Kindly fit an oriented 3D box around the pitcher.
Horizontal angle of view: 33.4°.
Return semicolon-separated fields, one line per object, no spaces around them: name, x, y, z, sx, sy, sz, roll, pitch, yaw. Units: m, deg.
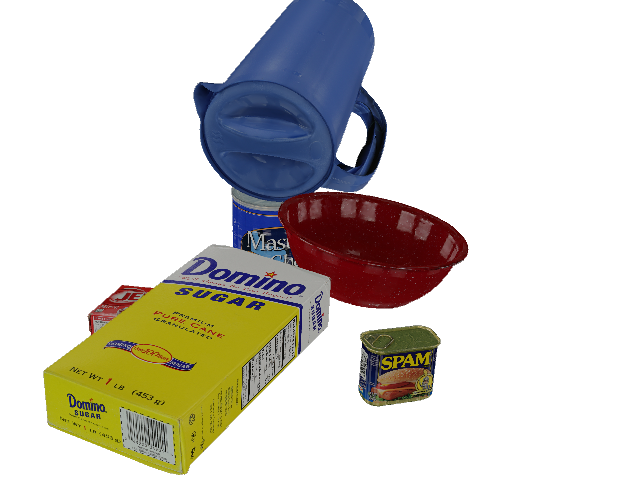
pitcher;-0.012;-0.152;1.083;0.145;0.149;0.242;-7;33;24

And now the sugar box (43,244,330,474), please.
sugar box;-0.073;0.063;0.643;0.093;0.048;0.176;16;33;22

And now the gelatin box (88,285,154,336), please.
gelatin box;-0.153;0.067;0.960;0.089;0.030;0.073;5;19;13

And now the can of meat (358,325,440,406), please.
can of meat;0.101;0.164;1.392;0.102;0.084;0.057;-5;25;-18

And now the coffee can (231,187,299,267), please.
coffee can;-0.062;-0.001;1.365;0.103;0.140;0.103;1;26;-1

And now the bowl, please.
bowl;0.040;0.013;0.894;0.162;0.055;0.162;9;21;-4
